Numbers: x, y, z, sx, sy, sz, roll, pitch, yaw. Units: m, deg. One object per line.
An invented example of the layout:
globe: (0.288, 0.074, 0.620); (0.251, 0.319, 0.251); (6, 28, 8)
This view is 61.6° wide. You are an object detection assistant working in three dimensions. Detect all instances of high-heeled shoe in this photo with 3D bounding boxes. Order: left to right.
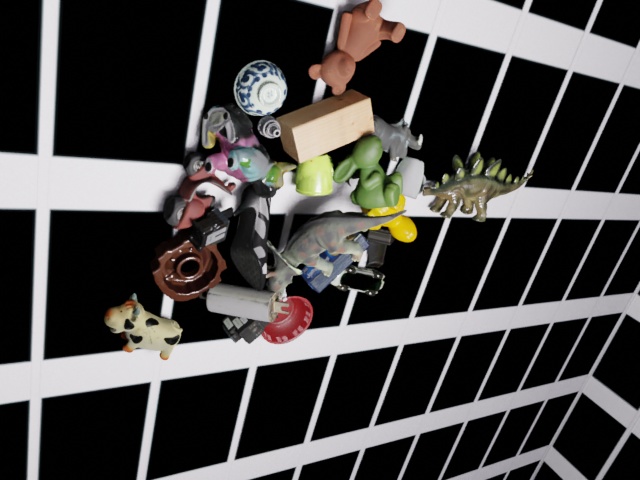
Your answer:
high-heeled shoe: (-0.148, -0.011, 1.301); (0.145, 0.086, 0.248); (-46, 134, -49)

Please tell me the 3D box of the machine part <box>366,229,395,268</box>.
machine part: (0.170, 0.022, 1.563); (0.084, 0.039, 0.138); (10, 127, 3)

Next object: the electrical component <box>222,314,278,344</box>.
electrical component: (-0.191, 0.203, 1.410); (0.134, 0.115, 0.058); (-39, 130, -7)

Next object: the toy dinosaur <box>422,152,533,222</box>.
toy dinosaur: (0.478, -0.159, 1.620); (0.471, 0.105, 0.198); (-3, 116, -36)

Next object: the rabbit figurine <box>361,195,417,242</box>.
rabbit figurine: (0.188, -0.059, 1.461); (0.173, 0.162, 0.122); (40, 91, -19)

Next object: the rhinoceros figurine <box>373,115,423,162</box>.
rhinoceros figurine: (0.183, -0.265, 1.393); (0.190, 0.073, 0.112); (14, 99, -35)

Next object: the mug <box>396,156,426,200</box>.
mug: (0.253, -0.171, 1.484); (0.109, 0.081, 0.107); (11, 102, -31)

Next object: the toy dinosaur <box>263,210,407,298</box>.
toy dinosaur: (0.003, -0.003, 1.334); (0.405, 0.131, 0.192); (-38, 146, 25)

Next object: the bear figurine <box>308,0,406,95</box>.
bear figurine: (0.074, -0.419, 1.188); (0.120, 0.132, 0.196); (31, 93, -35)

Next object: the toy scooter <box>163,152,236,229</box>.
toy scooter: (-0.263, -0.100, 1.208); (0.135, 0.075, 0.183); (15, 106, -42)

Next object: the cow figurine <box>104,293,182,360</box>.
cow figurine: (-0.422, 0.207, 1.289); (0.194, 0.086, 0.127); (27, 107, -38)

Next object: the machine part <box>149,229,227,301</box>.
machine part: (-0.316, 0.060, 1.283); (0.179, 0.056, 0.179); (-16, 126, -23)

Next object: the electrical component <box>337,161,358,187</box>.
electrical component: (0.097, -0.187, 1.402); (0.102, 0.045, 0.078); (-29, 100, -18)

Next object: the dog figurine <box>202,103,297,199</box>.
dog figurine: (-0.151, -0.193, 1.197); (0.219, 0.109, 0.191); (4, 80, -55)

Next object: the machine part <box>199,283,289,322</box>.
machine part: (-0.192, 0.155, 1.339); (0.243, 0.079, 0.079); (7, 124, 14)

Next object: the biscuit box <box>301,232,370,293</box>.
biscuit box: (0.040, 0.054, 1.501); (0.202, 0.059, 0.062); (-42, 133, -3)

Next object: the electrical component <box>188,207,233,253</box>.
electrical component: (-0.236, -0.030, 1.218); (0.119, 0.048, 0.074); (-28, 156, -40)

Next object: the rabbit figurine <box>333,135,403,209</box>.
rabbit figurine: (0.119, -0.173, 1.310); (0.121, 0.159, 0.170); (-49, 132, -52)

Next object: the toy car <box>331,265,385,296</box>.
toy car: (0.112, 0.116, 1.589); (0.201, 0.056, 0.073); (14, 103, -39)
